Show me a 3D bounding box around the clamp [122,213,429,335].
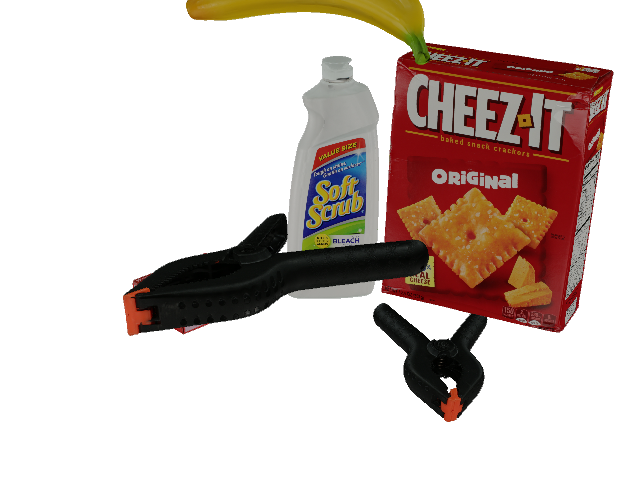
[{"bbox_3d":[-0.039,0.023,0.739,0.165,0.036,0.209,7,20,40],"label":"clamp"}]

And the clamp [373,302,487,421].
[{"bbox_3d":[0.129,0.115,1.074,0.120,0.039,0.171,-7,35,-9],"label":"clamp"}]

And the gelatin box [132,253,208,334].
[{"bbox_3d":[-0.112,0.046,0.962,0.089,0.030,0.073,-22,33,-40],"label":"gelatin box"}]

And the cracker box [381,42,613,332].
[{"bbox_3d":[0.141,-0.043,0.889,0.164,0.214,0.072,13,27,23],"label":"cracker box"}]

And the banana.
[{"bbox_3d":[-0.003,-0.182,0.809,0.198,0.069,0.037,13,-39,18],"label":"banana"}]

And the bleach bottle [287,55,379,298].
[{"bbox_3d":[0.009,-0.064,1.102,0.102,0.251,0.068,-1,25,-1],"label":"bleach bottle"}]
